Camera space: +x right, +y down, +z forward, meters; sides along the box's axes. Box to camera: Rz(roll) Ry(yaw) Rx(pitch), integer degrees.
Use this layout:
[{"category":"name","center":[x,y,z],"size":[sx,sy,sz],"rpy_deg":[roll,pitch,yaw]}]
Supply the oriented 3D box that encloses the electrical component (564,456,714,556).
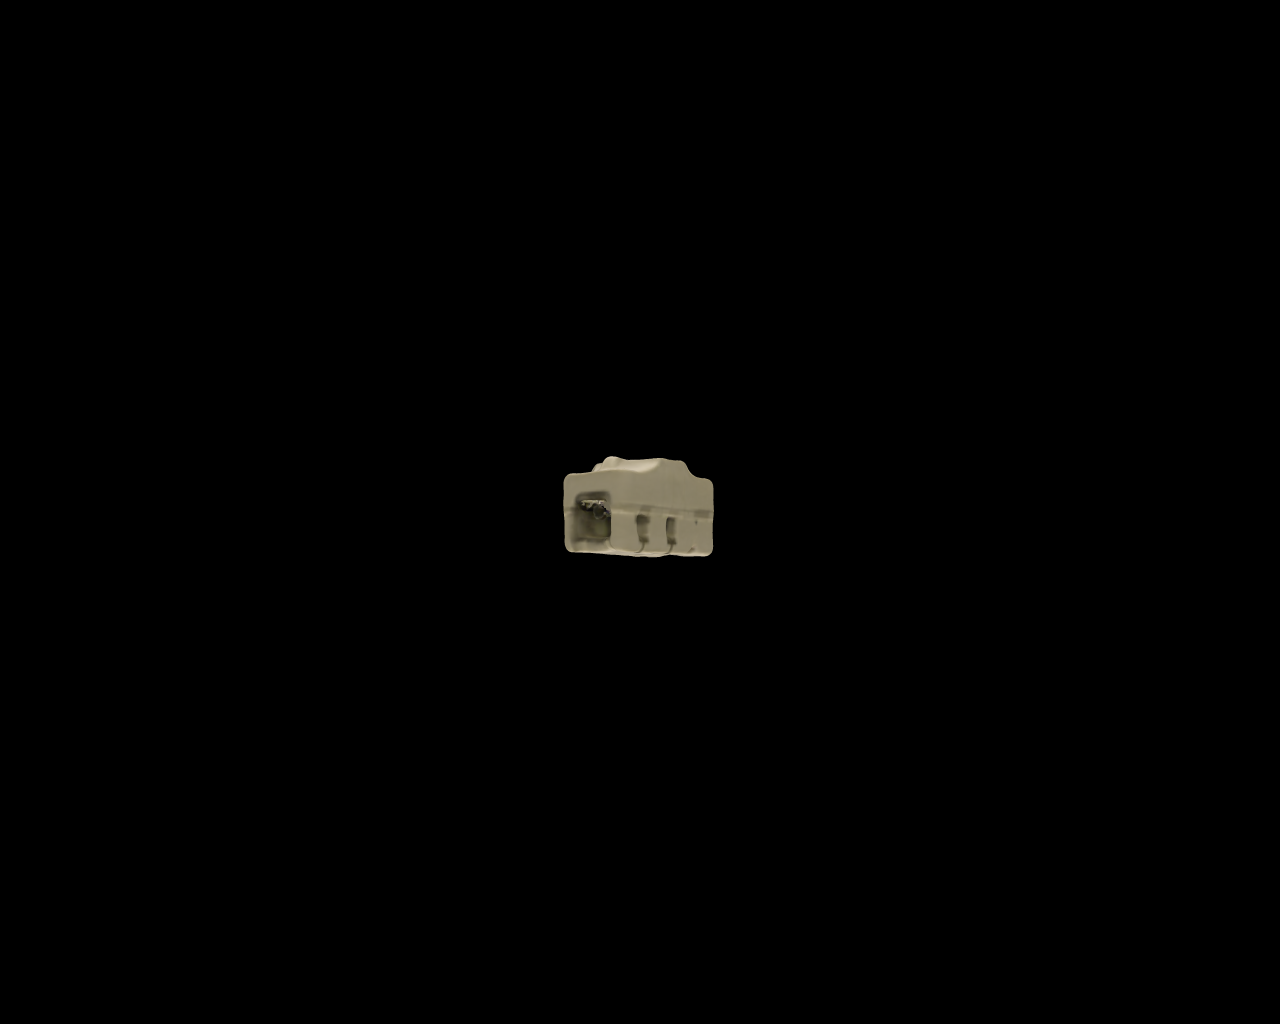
[{"category":"electrical component","center":[0.001,-0.003,0.650],"size":[0.050,0.055,0.089],"rpy_deg":[-4,-6,39]}]
